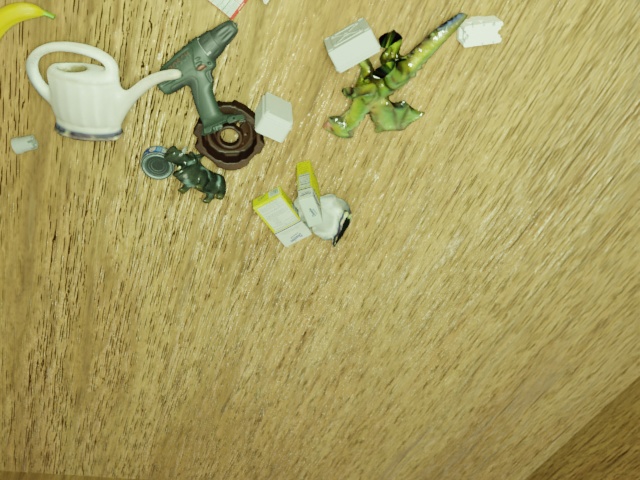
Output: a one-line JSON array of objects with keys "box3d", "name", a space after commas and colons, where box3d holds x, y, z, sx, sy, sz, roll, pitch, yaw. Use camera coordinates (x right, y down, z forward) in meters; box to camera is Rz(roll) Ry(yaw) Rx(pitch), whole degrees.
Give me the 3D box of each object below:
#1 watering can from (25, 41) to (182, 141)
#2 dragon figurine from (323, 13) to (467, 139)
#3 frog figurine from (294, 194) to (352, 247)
[{"box3d": [-0.485, -0.322, 1.162, 0.348, 0.106, 0.219, 11, 126, 0], "name": "watering can"}, {"box3d": [0.186, -0.368, 1.263, 0.408, 0.125, 0.238, -22, 145, 12], "name": "dragon figurine"}, {"box3d": [0.004, -0.074, 1.463, 0.160, 0.125, 0.134, 29, 137, 15], "name": "frog figurine"}]
